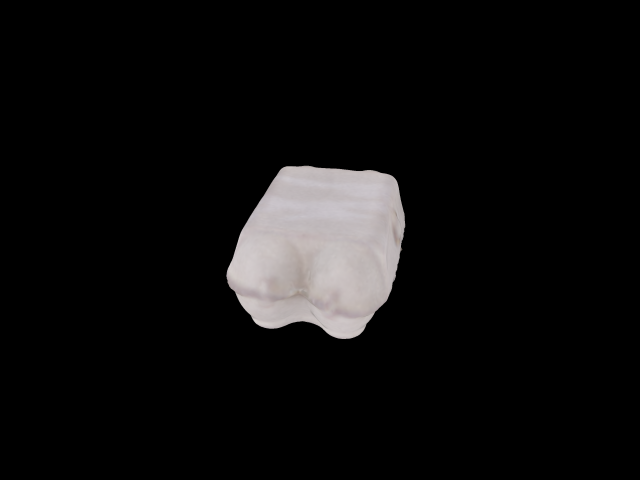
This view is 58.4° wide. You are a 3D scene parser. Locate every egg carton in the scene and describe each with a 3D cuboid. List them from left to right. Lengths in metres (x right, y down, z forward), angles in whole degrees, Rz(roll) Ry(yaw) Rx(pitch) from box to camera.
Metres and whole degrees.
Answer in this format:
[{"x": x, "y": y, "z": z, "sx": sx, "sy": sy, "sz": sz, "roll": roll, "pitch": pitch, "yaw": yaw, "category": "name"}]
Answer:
[{"x": 0.004, "y": 0.001, "z": 0.400, "sx": 0.107, "sy": 0.069, "sz": 0.150, "roll": 6, "pitch": 32, "yaw": 9, "category": "egg carton"}]
